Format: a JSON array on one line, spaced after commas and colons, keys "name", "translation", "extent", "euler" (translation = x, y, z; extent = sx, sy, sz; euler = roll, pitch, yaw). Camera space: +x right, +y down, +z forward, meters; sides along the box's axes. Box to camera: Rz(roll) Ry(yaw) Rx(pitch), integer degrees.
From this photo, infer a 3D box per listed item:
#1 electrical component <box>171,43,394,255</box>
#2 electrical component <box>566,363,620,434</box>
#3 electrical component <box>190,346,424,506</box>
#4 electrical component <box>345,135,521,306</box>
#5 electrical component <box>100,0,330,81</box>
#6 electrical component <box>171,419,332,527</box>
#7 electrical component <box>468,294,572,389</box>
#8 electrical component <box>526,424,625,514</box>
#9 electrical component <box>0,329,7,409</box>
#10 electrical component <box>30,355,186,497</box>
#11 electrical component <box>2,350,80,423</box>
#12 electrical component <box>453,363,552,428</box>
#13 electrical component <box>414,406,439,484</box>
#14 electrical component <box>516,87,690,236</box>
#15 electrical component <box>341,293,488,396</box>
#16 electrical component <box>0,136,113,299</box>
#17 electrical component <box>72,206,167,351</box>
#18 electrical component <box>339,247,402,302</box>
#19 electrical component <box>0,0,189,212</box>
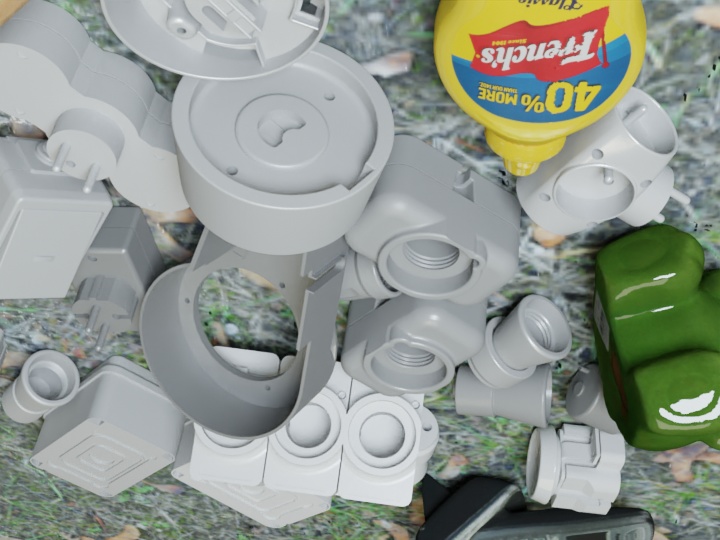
[{"name": "electrical component", "translation": [-0.041, -0.058, 0.543], "extent": [0.108, 0.108, 0.060], "euler": [12, 147, -3]}, {"name": "electrical component", "translation": [0.177, 0.093, 0.734], "extent": [0.078, 0.040, 0.040], "euler": [24, 139, -17]}, {"name": "electrical component", "translation": [-0.034, 0.108, 0.743], "extent": [0.150, 0.089, 0.061], "euler": [7, 169, 3]}, {"name": "electrical component", "translation": [0.041, -0.023, 0.603], "extent": [0.095, 0.059, 0.054], "euler": [28, 138, -21]}, {"name": "electrical component", "translation": [-0.061, -0.130, 0.488], "extent": [0.099, 0.064, 0.099], "euler": [5, 141, 4]}, {"name": "electrical component", "translation": [-0.079, 0.146, 0.838], "extent": [0.113, 0.057, 0.078], "euler": [36, 134, -29]}, {"name": "electrical component", "translation": [0.101, 0.047, 0.689], "extent": [0.045, 0.045, 0.055], "euler": [29, 138, -22]}, {"name": "electrical component", "translation": [0.155, 0.144, 0.788], "extent": [0.057, 0.058, 0.078], "euler": [7, 141, -1]}, {"name": "electrical component", "translation": [-0.337, 0.097, 0.827], "extent": [0.105, 0.060, 0.186], "euler": [17, 141, -9]}, {"name": "electrical component", "translation": [-0.192, 0.122, 0.831], "extent": [0.078, 0.057, 0.113], "euler": [33, 136, -26]}, {"name": "electrical component", "translation": [-0.247, 0.092, 0.820], "extent": [0.044, 0.044, 0.065], "euler": [29, 142, -23]}, {"name": "electrical component", "translation": [0.097, 0.084, 0.740], "extent": [0.065, 0.044, 0.044], "euler": [2, 141, 16]}, {"name": "electrical component", "translation": [0.033, 0.131, 0.806], "extent": [0.045, 0.045, 0.055], "euler": [11, 141, -2]}, {"name": "electrical component", "translation": [0.137, -0.048, 0.565], "extent": [0.079, 0.044, 0.077], "euler": [27, 138, -20]}, {"name": "electrical component", "translation": [0.034, 0.039, 0.681], "extent": [0.054, 0.059, 0.095], "euler": [31, 136, -25]}, {"name": "electrical component", "translation": [-0.186, -0.031, 0.609], "extent": [0.062, 0.061, 0.096], "euler": [0, 136, -47]}, {"name": "electrical component", "translation": [-0.158, 0.015, 0.677], "extent": [0.047, 0.075, 0.083], "euler": [1, 140, 10]}, {"name": "electrical component", "translation": [0.000, 0.000, 0.657], "extent": [0.046, 0.040, 0.040], "euler": [-11, 137, 33]}, {"name": "electrical component", "translation": [-0.142, -0.073, 0.568], "extent": [0.052, 0.073, 0.138], "euler": [-27, 129, 37]}]
